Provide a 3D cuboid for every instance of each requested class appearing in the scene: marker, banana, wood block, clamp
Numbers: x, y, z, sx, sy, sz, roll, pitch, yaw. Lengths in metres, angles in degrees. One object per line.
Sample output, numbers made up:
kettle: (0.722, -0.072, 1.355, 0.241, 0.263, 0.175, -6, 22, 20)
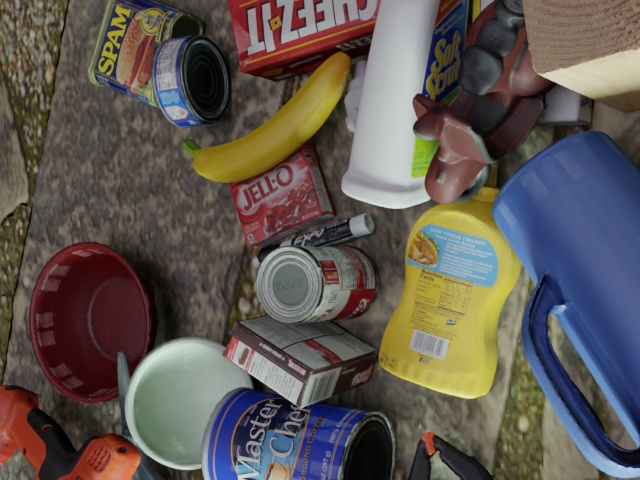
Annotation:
marker: (-0.006, 0.001, 0.978, 0.121, 0.020, 0.020, -18, 80, 29)
banana: (-0.049, -0.099, 0.960, 0.198, 0.037, 0.069, -24, 75, 28)
wood block: (0.217, -0.152, 0.741, 0.090, 0.205, 0.091, -11, 84, 30)
clamp: (0.110, 0.246, 0.878, 0.120, 0.039, 0.171, -26, 69, -9)

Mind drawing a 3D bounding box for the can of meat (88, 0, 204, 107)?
can of meat: (-0.171, -0.188, 1.057, 0.084, 0.057, 0.102, 25, 102, 26)

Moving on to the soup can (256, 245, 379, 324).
soup can: (-0.001, 0.037, 0.927, 0.069, 0.102, 0.068, -1, 89, 30)

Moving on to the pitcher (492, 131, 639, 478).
pitcher: (0.224, 0.046, 0.775, 0.145, 0.149, 0.243, -43, 66, 25)

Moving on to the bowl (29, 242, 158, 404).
bowl: (-0.218, 0.082, 1.081, 0.162, 0.055, 0.162, 0, 89, 30)

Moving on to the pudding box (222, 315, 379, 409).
pudding box: (-0.015, 0.099, 0.928, 0.090, 0.113, 0.039, 29, 108, 28)

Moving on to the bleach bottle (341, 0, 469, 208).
bleach bottle: (0.077, -0.158, 0.854, 0.068, 0.102, 0.251, 19, 113, 32)

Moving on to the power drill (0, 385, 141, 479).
power drill: (-0.279, 0.241, 1.041, 0.188, 0.057, 0.184, 29, 83, 33)

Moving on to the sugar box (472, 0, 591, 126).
sugar box: (0.172, -0.181, 0.861, 0.093, 0.048, 0.176, 3, 95, 31)

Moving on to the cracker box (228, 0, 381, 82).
cracker box: (-0.008, -0.268, 0.952, 0.164, 0.072, 0.214, -12, 84, 30)

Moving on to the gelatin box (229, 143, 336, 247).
gelatin box: (-0.038, -0.041, 0.991, 0.089, 0.030, 0.073, -22, 78, 28)

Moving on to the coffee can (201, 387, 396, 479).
coffee can: (-0.018, 0.190, 0.935, 0.141, 0.102, 0.103, 5, 92, 30)

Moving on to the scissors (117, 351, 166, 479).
scissors: (-0.169, 0.208, 1.042, 0.096, 0.016, 0.202, 24, 120, 18)

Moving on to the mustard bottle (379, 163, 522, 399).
mustard bottle: (0.115, 0.027, 0.884, 0.096, 0.058, 0.192, 17, 98, 31)

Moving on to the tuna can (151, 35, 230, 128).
tuna can: (-0.120, -0.150, 1.009, 0.034, 0.086, 0.086, -4, 87, 28)
